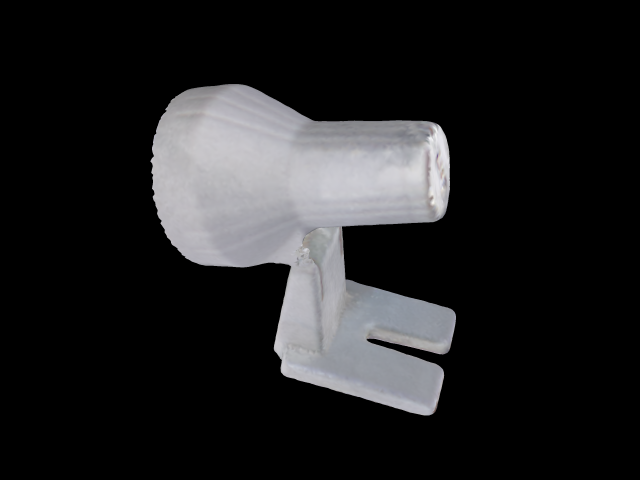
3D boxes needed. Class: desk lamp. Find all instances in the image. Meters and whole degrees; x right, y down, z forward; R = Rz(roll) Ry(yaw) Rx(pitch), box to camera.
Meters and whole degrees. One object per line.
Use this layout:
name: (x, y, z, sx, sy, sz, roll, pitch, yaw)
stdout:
desk lamp: (0.004, 0.001, 0.400, 0.203, 0.214, 0.118, 13, 47, 13)
